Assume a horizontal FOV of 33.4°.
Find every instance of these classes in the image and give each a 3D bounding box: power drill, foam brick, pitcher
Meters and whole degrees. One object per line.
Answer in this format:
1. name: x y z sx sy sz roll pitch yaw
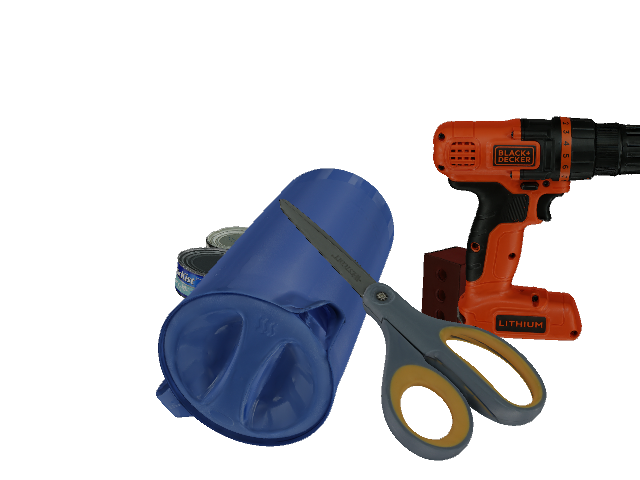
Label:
1. power drill: 0.186 -0.012 0.896 0.184 0.188 0.057 2 17 10
2. foam brick: 0.139 0.051 1.087 0.051 0.078 0.053 -13 20 -39
3. pitcher: -0.028 0.043 0.849 0.149 0.145 0.242 12 31 13

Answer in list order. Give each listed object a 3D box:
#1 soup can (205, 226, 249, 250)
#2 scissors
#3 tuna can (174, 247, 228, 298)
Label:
1. soup can: -0.101 0.042 1.266 0.068 0.102 0.068 0 24 0
2. scissors: 0.028 0.050 0.595 0.202 0.016 0.096 31 52 21
3. tuna can: -0.101 0.037 1.055 0.086 0.034 0.086 9 17 -3
